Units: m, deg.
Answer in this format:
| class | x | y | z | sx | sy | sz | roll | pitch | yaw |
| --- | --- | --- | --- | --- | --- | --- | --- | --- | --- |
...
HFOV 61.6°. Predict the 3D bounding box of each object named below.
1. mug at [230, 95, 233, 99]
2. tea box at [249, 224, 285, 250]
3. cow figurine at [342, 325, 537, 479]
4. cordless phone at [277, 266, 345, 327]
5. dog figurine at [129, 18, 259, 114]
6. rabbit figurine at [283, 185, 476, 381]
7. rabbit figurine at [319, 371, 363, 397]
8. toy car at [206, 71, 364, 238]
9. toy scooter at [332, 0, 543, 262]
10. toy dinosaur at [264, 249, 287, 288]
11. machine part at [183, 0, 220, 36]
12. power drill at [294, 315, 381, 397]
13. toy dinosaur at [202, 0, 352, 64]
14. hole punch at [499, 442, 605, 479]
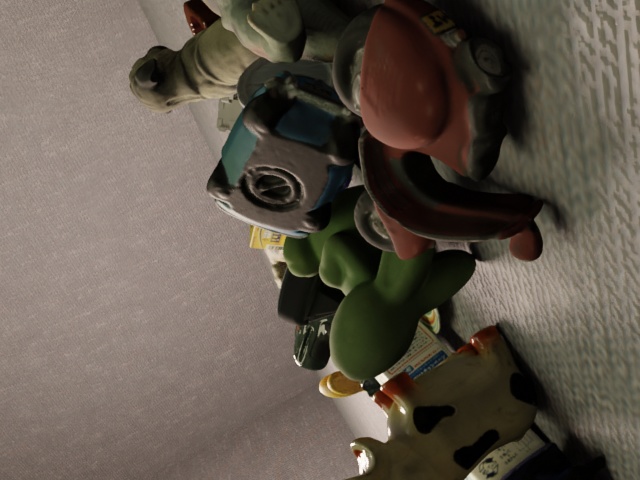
| class | x | y | z | sx | sy | sz | roll | pitch | yaw |
| --- | --- | --- | --- | --- | --- | --- | --- | --- | --- |
| mug | -0.110 | -0.224 | 0.808 | 0.110 | 0.081 | 0.107 | 24 | 132 | 50 |
| tea box | -0.054 | -0.044 | 0.825 | 0.169 | 0.098 | 0.068 | 121 | 151 | -63 |
| cow figurine | 0.101 | 0.170 | 0.455 | 0.127 | 0.195 | 0.085 | 57 | 159 | 25 |
| cordless phone | -0.002 | -0.002 | 0.632 | 0.146 | 0.089 | 0.184 | -7 | -103 | -54 |
| dog figurine | -0.126 | -0.208 | 0.617 | 0.121 | 0.190 | 0.172 | 63 | 168 | -2 |
| rabbit figurine | 0.057 | 0.039 | 0.479 | 0.121 | 0.159 | 0.170 | 34 | -141 | -32 |
| rabbit figurine | 0.066 | 0.194 | 0.904 | 0.173 | 0.162 | 0.122 | 43 | 155 | 7 |
| toy car | -0.025 | -0.082 | 0.451 | 0.161 | 0.109 | 0.103 | 120 | 165 | -49 |
| toy scooter | 0.078 | -0.052 | 0.331 | 0.135 | 0.075 | 0.183 | 28 | 139 | 39 |
| toy dinosaur | -0.082 | -0.001 | 1.160 | 0.198 | 0.105 | 0.471 | 65 | 173 | -10 |
| machine part | -0.158 | -0.314 | 0.888 | 0.179 | 0.056 | 0.179 | 58 | 169 | 18 |
| power drill | 0.041 | 0.108 | 0.780 | 0.208 | 0.086 | 0.231 | 31 | 109 | 42 |
| toy dinosaur | -0.063 | -0.238 | 0.463 | 0.405 | 0.131 | 0.192 | 53 | -174 | 1 |
| hole punch | 0.176 | 0.232 | 0.449 | 0.115 | 0.142 | 0.092 | 54 | 177 | -19 |
